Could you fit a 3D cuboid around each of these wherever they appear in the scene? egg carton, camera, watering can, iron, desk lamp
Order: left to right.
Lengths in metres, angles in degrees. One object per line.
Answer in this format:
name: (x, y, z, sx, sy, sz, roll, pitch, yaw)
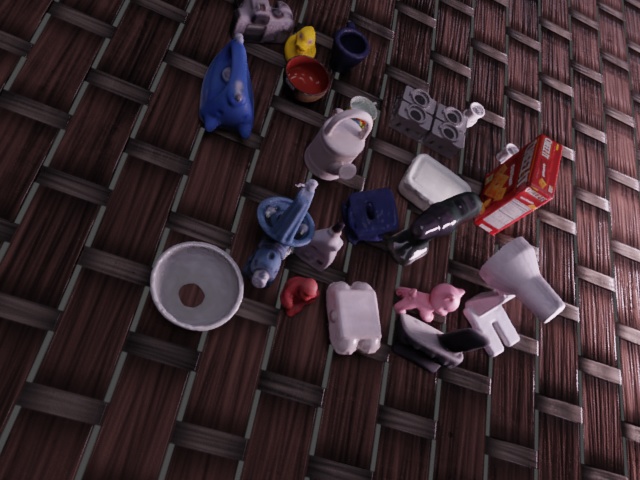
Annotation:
iron: (-0.185, -0.352, 1.219, 0.119, 0.141, 0.258, 7, 65, -21)
camera: (-0.142, -0.550, 1.351, 0.143, 0.100, 0.137, -5, 70, -26)
watering can: (0.048, -0.209, 1.227, 0.101, 0.193, 0.173, -17, 75, -29)
egg carton: (0.064, 0.155, 1.144, 0.107, 0.069, 0.150, 2, 67, -23)
desk lamp: (0.409, 0.120, 1.228, 0.118, 0.213, 0.203, -23, 78, -30)

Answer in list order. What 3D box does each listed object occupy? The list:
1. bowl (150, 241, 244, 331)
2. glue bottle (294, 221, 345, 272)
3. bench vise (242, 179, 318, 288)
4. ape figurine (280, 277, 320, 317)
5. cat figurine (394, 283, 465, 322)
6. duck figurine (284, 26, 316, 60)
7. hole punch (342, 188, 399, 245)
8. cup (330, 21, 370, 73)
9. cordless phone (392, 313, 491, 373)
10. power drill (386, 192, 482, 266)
bowl: (-0.227, 0.092, 1.040, 0.168, 0.074, 0.167, 10, 64, -20)
glue bottle: (0.010, 0.004, 1.127, 0.078, 0.173, 0.037, 38, 58, -4)
bench vise: (-0.060, -0.010, 1.075, 0.122, 0.219, 0.207, 11, 63, -19)
ape figurine: (-0.034, 0.101, 1.111, 0.078, 0.092, 0.076, 5, 66, -22)
cat figurine: (0.236, 0.123, 1.207, 0.128, 0.117, 0.067, 14, 62, -18)
duck figurine: (-0.037, -0.477, 1.374, 0.077, 0.086, 0.104, 28, 59, -10)
hole punch: (0.108, -0.053, 1.244, 0.101, 0.091, 0.108, 0, 68, -24)
cup: (0.062, -0.468, 1.409, 0.092, 0.094, 0.118, 7, 65, -21)
cordless phone: (0.241, 0.188, 1.140, 0.148, 0.184, 0.094, 26, 60, -11)
power drill: (0.232, -0.022, 1.217, 0.230, 0.208, 0.075, -28, 81, -31)
